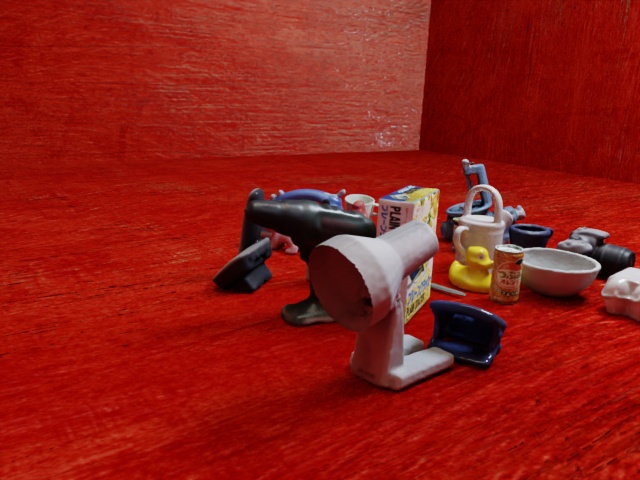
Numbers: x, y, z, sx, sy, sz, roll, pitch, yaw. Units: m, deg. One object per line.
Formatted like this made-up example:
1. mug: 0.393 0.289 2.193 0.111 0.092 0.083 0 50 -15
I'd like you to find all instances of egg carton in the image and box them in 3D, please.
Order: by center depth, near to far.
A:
1. egg carton: 0.600 0.100 1.075 0.151 0.069 0.107 -12 21 -43

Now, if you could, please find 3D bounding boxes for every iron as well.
1. iron: -0.051 -0.068 1.462 0.258 0.141 0.119 6 15 12

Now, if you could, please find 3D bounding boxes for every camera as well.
1. camera: 0.614 0.033 1.271 0.144 0.101 0.136 -12 21 -43

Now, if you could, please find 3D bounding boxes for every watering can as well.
1. watering can: 0.361 -0.028 1.276 0.100 0.194 0.173 11 17 29

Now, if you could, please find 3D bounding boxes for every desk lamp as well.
1. desk lamp: 0.086 0.084 0.771 0.204 0.213 0.117 -10 19 -39

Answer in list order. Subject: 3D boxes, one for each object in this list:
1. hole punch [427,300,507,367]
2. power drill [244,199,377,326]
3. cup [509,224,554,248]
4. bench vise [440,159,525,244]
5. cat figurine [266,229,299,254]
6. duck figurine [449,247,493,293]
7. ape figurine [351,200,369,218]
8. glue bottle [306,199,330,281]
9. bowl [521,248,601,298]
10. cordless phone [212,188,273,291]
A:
1. hole punch: 0.222 0.128 0.869 0.108 0.091 0.101 11 17 29
2. power drill: -0.016 0.033 0.959 0.230 0.208 0.075 -4 16 -24
3. cup: 0.489 0.015 1.327 0.118 0.095 0.091 -5 17 -26
4. bench vise: 0.429 -0.102 1.513 0.207 0.220 0.121 -1 15 -11
5. cat figurine: -0.093 -0.035 1.379 0.127 0.118 0.067 11 17 30
6. duck figurine: 0.314 0.054 1.169 0.078 0.086 0.104 -12 20 -42
7. ape figurine: 0.102 -0.064 1.569 0.077 0.092 0.076 17 20 43
8. glue bottle: 0.010 0.004 1.139 0.077 0.173 0.037 15 19 39
9. bowl: 0.468 0.072 1.150 0.167 0.075 0.167 2 15 0
10. cordless phone: -0.147 -0.003 1.118 0.094 0.185 0.148 5 15 10
